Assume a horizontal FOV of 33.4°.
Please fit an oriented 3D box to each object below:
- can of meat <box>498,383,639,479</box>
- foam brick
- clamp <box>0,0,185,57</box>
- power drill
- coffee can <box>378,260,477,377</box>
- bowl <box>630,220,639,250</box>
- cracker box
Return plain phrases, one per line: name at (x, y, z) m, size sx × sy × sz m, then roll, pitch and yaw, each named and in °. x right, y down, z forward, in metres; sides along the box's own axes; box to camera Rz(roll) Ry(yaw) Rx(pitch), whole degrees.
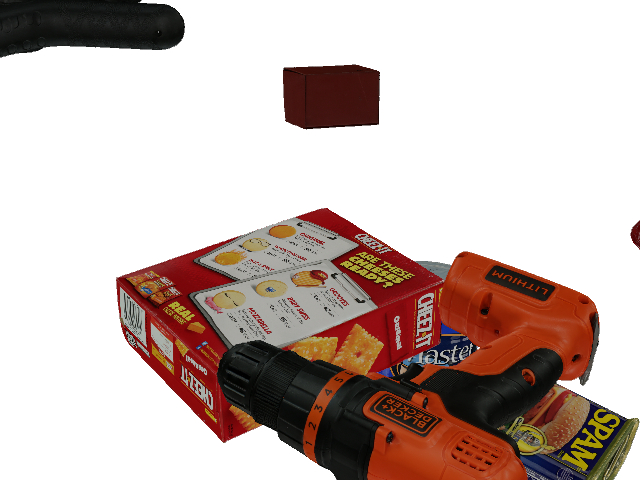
can of meat at (0.178, 0.156, 0.800) m, size 0.084 × 0.057 × 0.101 m, roll 26°, pitch 41°, yaw 26°
foam brick at (0.010, -0.134, 0.992) m, size 0.078 × 0.051 × 0.053 m, roll -6°, pitch 18°, yaw -23°
clamp at (-0.169, -0.133, 0.622) m, size 0.171 × 0.039 × 0.120 m, roll -4°, pitch 22°, yaw -10°
power drill at (0.060, 0.073, 0.607) m, size 0.185 × 0.057 × 0.187 m, roll 24°, pitch 38°, yaw 29°
coffee can at (0.102, 0.104, 1.040) m, size 0.103 × 0.140 × 0.103 m, roll 4°, pitch 23°, yaw -2°
bowl at (0.406, 0.019, 1.115) m, size 0.162 × 0.055 × 0.162 m, roll -3°, pitch 23°, yaw 1°
cracker box at (-0.032, 0.060, 0.864) m, size 0.213 × 0.072 × 0.164 m, roll -19°, pitch 34°, yaw -31°
